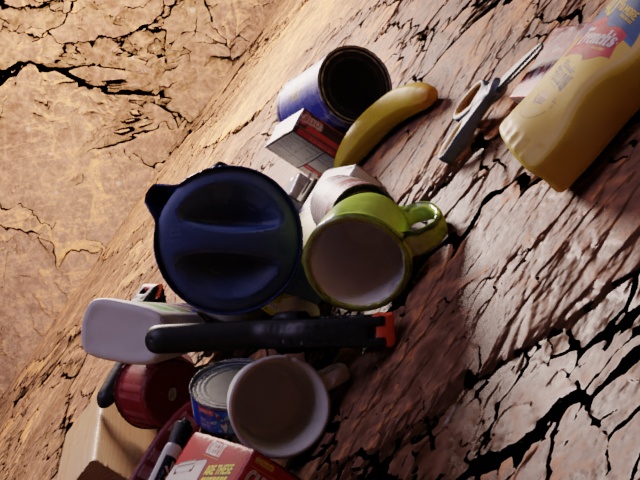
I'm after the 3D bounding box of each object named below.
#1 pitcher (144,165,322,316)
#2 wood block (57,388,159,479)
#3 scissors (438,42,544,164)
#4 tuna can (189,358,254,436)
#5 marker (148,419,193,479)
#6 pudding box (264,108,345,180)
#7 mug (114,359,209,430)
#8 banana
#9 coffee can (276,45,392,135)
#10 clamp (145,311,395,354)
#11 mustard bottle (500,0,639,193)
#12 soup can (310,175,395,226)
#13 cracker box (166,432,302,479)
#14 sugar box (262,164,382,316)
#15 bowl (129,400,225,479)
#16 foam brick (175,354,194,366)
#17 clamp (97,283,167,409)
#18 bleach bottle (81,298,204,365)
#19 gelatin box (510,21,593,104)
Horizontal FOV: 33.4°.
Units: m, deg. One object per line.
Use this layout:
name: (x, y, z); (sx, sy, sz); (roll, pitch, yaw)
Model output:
pitcher: (-0.084, -0.002, 1.051); (0.145, 0.149, 0.243); (-16, 6, -5)
wood block: (-0.251, 0.268, 1.269); (0.090, 0.090, 0.206); (-53, 15, 8)
scissors: (0.146, -0.116, 0.950); (0.096, 0.016, 0.202); (-63, 6, -3)
tuna can: (-0.080, 0.149, 1.011); (0.086, 0.086, 0.034); (-90, -4, -64)
marker: (-0.146, 0.217, 0.977); (0.020, 0.020, 0.121); (-36, 24, 51)
pudding box: (-0.010, -0.117, 1.339); (0.039, 0.090, 0.114); (-61, 16, -18)
mug: (-0.176, 0.176, 1.260); (0.117, 0.093, 0.082); (-20, 7, -29)
banana: (0.074, -0.132, 1.227); (0.198, 0.037, 0.069); (-43, 38, 43)
coffee can: (0.016, -0.180, 1.367); (0.102, 0.102, 0.140); (-61, 16, -19)
clamp: (-0.024, 0.080, 0.936); (0.210, 0.164, 0.036); (-5, 87, 27)
mustard bottle: (0.211, -0.127, 0.753); (0.192, 0.058, 0.096); (-50, 17, 19)
soup can: (0.032, -0.028, 1.071); (0.068, 0.068, 0.102); (-55, 15, 0)
cracker box: (-0.108, 0.271, 0.867); (0.213, 0.072, 0.164); (-59, 17, -16)
sugar box: (-0.008, 0.001, 1.170); (0.176, 0.048, 0.093); (-61, 19, -12)
bowl: (-0.138, 0.238, 1.056); (0.162, 0.055, 0.162); (-50, 16, 20)
foam brick: (-0.209, 0.177, 1.404); (0.078, 0.051, 0.053); (-56, 15, -2)
clamp: (-0.227, 0.137, 1.322); (0.039, 0.120, 0.171); (-2, 83, 25)
bleach bottle: (-0.182, 0.103, 1.275); (0.250, 0.103, 0.068); (5, -86, -75)
gelatin box: (0.199, -0.138, 0.861); (0.073, 0.030, 0.089); (-56, 15, -2)
